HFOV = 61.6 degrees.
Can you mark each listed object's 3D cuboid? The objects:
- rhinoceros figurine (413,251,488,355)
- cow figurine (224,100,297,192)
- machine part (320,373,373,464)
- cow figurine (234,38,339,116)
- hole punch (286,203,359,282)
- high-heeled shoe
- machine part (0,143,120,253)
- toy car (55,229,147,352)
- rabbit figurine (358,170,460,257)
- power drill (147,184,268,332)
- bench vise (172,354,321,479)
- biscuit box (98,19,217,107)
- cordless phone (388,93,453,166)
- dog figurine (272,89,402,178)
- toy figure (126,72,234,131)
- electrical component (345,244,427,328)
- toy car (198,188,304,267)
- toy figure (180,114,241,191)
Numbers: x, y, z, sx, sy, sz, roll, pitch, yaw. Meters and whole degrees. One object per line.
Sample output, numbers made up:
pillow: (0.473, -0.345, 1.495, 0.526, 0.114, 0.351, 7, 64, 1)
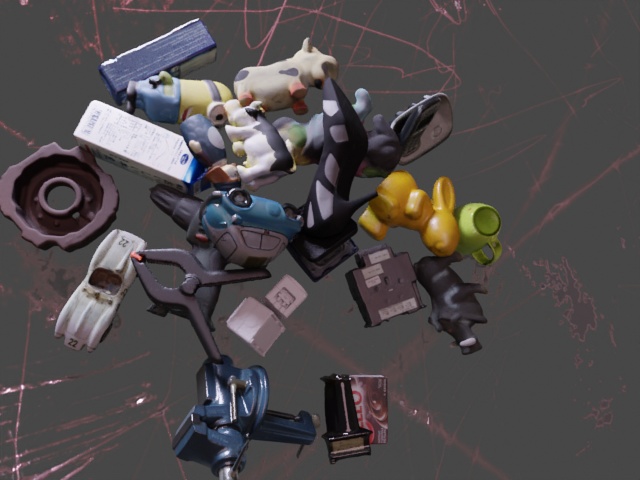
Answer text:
rhinoceros figurine: (0.238, 0.111, 0.964, 0.112, 0.073, 0.190, -27, 85, -16)
cow figurine: (-0.101, -0.169, 0.882, 0.098, 0.068, 0.167, -19, 70, 2)
machine part: (0.038, 0.284, 0.869, 0.084, 0.039, 0.138, -12, 84, -1)
cow figurine: (-0.060, -0.291, 0.976, 0.195, 0.085, 0.127, -14, 63, -3)
hole punch: (-0.002, -0.003, 0.942, 0.142, 0.092, 0.116, -37, 59, -13)
high-heeled shoe: (0.007, -0.131, 0.887, 0.145, 0.086, 0.248, -23, 74, 24)
machine part: (-0.421, -0.066, 0.877, 0.179, 0.056, 0.179, 2, 79, -12)
toy car: (-0.348, 0.080, 0.861, 0.073, 0.056, 0.201, 26, 74, -5)
rabbit figurine: (0.178, -0.040, 0.962, 0.173, 0.121, 0.162, 38, 51, 16)
power drill: (-0.210, 0.036, 0.893, 0.232, 0.086, 0.207, 23, 68, -8)
bench vise: (-0.096, 0.276, 0.815, 0.240, 0.224, 0.128, 21, 106, -28)
biscuit box: (-0.285, -0.313, 0.951, 0.203, 0.059, 0.063, -31, 87, -16)
cordless phone: (0.194, -0.223, 0.966, 0.146, 0.184, 0.089, -33, 82, -15)
dog figurine: (0.013, -0.155, 0.959, 0.219, 0.108, 0.191, -34, 90, -11)
toy figure: (-0.237, -0.240, 0.923, 0.180, 0.082, 0.089, 5, 81, -21)
electrical component: (0.112, 0.077, 0.954, 0.115, 0.058, 0.134, -16, 82, -16)
toy car: (-0.108, -0.009, 0.835, 0.161, 0.109, 0.103, 14, 61, -26)
toy figure: (-0.169, -0.124, 0.860, 0.064, 0.058, 0.154, -31, 91, -37)
